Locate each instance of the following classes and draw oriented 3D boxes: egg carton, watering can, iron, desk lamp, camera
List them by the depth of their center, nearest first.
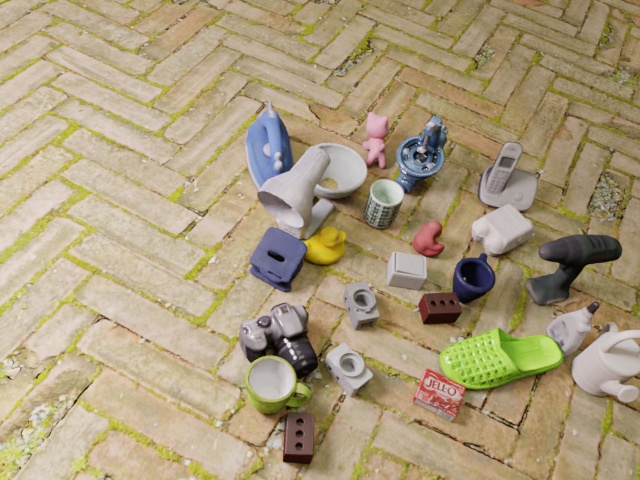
[{"bbox_3d":[-0.072,0.204,1.130,0.143,0.101,0.136,-18,60,-22],"label":"camera"},{"bbox_3d":[0.610,0.246,1.171,0.101,0.194,0.172,-6,56,-14],"label":"watering can"},{"bbox_3d":[-0.046,-0.098,1.284,0.117,0.213,0.203,30,55,12],"label":"desk lamp"},{"bbox_3d":[-0.112,-0.212,1.400,0.119,0.141,0.258,-4,55,-13],"label":"iron"},{"bbox_3d":[0.451,-0.024,1.415,0.151,0.069,0.107,-26,63,-26],"label":"egg carton"}]

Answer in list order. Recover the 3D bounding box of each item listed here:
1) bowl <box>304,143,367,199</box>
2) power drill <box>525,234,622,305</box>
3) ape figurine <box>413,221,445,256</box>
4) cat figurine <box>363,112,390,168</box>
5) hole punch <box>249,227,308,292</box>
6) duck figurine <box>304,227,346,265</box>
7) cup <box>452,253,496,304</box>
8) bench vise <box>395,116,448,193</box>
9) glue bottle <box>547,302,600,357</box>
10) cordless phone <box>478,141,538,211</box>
[{"bbox_3d":[0.031,-0.160,1.431,0.167,0.075,0.167,5,54,-7],"label":"bowl"},{"bbox_3d":[0.551,0.061,1.285,0.230,0.208,0.075,-11,57,-18],"label":"power drill"},{"bbox_3d":[0.262,-0.010,1.354,0.076,0.092,0.077,-1,54,-11],"label":"ape figurine"},{"bbox_3d":[0.153,-0.272,1.509,0.067,0.118,0.127,2,54,-9],"label":"cat figurine"},{"bbox_3d":[-0.090,0.042,1.251,0.108,0.091,0.101,27,54,10],"label":"hole punch"},{"bbox_3d":[0.012,0.005,1.300,0.105,0.086,0.077,-7,56,-16],"label":"duck figurine"},{"bbox_3d":[0.341,0.091,1.295,0.091,0.095,0.118,27,54,10],"label":"cup"},{"bbox_3d":[0.266,-0.249,1.450,0.121,0.220,0.207,18,53,3],"label":"bench vise"},{"bbox_3d":[0.545,0.180,1.219,0.037,0.173,0.078,-2,55,-12],"label":"glue bottle"},{"bbox_3d":[0.494,-0.165,1.453,0.147,0.185,0.094,8,53,-4],"label":"cordless phone"}]
